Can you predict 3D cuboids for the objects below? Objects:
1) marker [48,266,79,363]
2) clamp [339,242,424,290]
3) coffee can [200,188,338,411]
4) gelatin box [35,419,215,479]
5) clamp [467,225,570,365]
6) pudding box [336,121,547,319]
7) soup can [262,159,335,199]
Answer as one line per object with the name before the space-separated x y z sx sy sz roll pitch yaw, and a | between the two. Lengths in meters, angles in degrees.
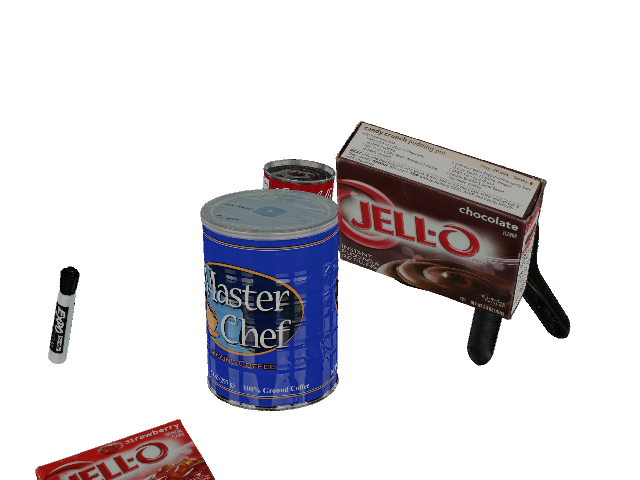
marker | -0.259 0.075 1.078 0.020 0.121 0.020 12 35 -9
clamp | 0.080 0.007 1.264 0.210 0.036 0.164 37 41 26
coffee can | -0.037 0.042 0.805 0.103 0.140 0.103 0 19 0
gelatin box | -0.106 0.141 0.594 0.089 0.030 0.073 -16 28 -20
clamp | 0.160 0.025 0.946 0.120 0.171 0.039 -23 7 -40
pudding box | 0.065 -0.011 0.605 0.114 0.039 0.090 18 -35 17
soup can | -0.024 -0.020 1.020 0.068 0.102 0.068 5 21 -2
